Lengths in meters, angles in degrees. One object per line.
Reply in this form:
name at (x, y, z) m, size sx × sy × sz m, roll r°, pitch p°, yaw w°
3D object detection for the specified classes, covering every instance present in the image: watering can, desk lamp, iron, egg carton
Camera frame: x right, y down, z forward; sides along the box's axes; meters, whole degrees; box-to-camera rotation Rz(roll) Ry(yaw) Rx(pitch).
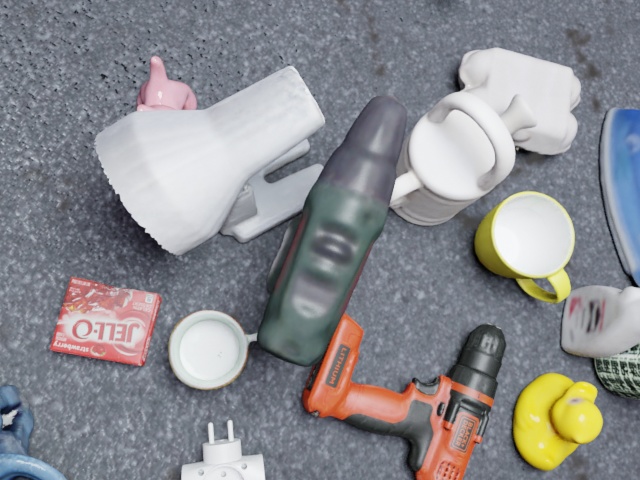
watering can at (0.138, -0.090, 0.577) m, size 0.101 × 0.194 × 0.173 m, roll 36°, pitch 76°, yaw 0°
desk lamp at (-0.080, -0.070, 0.528) m, size 0.203 × 0.213 × 0.118 m, roll -29°, pitch 84°, yaw -13°
iron at (0.408, -0.055, 0.640) m, size 0.119 × 0.141 × 0.258 m, roll -14°, pitch 81°, yaw -11°
egg carton at (0.229, -0.160, 0.670) m, size 0.150 × 0.069 × 0.107 m, roll 12°, pitch 77°, yaw -6°

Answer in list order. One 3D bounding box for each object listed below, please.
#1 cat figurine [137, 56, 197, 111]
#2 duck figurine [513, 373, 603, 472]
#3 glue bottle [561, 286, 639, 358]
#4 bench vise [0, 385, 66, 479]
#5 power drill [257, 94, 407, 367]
cat figurine at (-0.159, -0.119, 0.575) m, size 0.067 × 0.117 × 0.128 m, roll -3°, pitch 79°, yaw -9°
duck figurine at (0.253, 0.191, 0.594) m, size 0.077 × 0.086 × 0.105 m, roll 29°, pitch 76°, yaw -2°
glue bottle at (0.307, 0.079, 0.581) m, size 0.037 × 0.173 × 0.078 m, roll 10°, pitch 77°, yaw -6°
bench vise at (-0.279, 0.200, 0.439) m, size 0.207 × 0.219 × 0.121 m, roll 45°, pitch 76°, yaw 2°
power drill at (0.005, 0.002, 0.530) m, size 0.075 × 0.208 × 0.230 m, roll 21°, pitch 76°, yaw -4°
